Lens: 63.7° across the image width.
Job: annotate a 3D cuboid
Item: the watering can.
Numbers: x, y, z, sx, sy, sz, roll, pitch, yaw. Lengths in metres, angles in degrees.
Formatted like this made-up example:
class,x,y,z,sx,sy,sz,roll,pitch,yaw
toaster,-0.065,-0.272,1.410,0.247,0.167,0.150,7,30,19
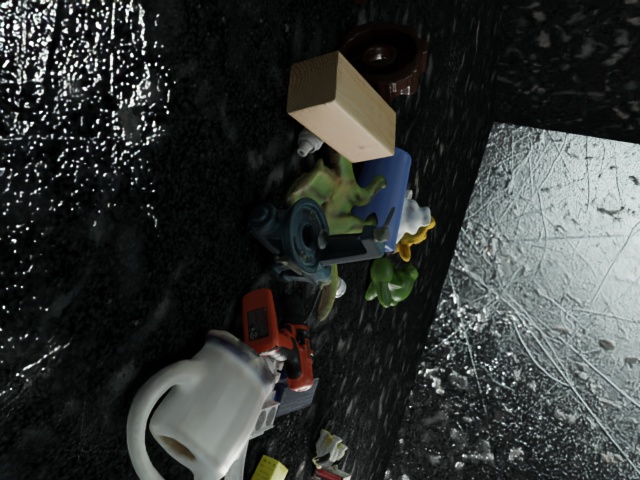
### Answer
class,x,y,z,sx,sy,sz,roll,pitch,yaw
watering can,-0.143,0.280,0.747,0.229,0.104,0.340,-58,138,-36

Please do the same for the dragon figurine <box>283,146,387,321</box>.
class,x,y,z,sx,sy,sz,roll,pitch,yaw
dragon figurine,0.003,-0.050,0.990,0.241,0.122,0.412,22,81,-51

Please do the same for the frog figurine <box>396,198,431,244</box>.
class,x,y,z,sx,sy,sz,roll,pitch,yaw
frog figurine,0.207,-0.051,1.364,0.123,0.160,0.136,-12,115,-64
